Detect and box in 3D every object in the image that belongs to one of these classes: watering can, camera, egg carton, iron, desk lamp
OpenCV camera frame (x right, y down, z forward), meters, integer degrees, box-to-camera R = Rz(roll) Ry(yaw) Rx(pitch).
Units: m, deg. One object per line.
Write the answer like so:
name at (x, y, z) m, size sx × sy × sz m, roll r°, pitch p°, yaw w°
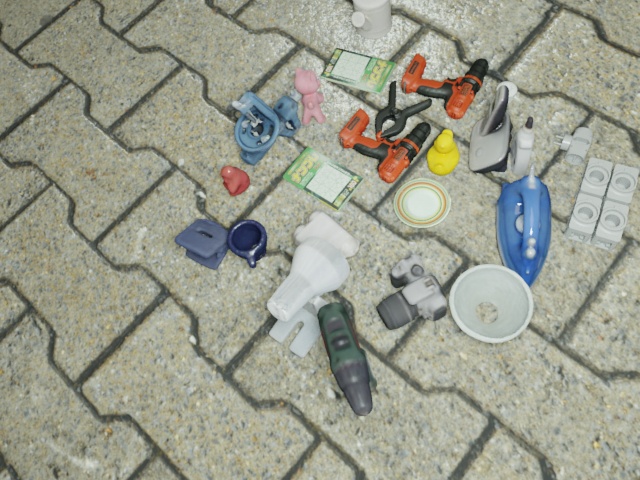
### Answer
watering can at (0.136, -0.630, 1.511) m, size 0.100 × 0.194 × 0.173 m, roll -2°, pitch 65°, yaw 9°
camera at (0.182, 0.117, 1.213) m, size 0.137 × 0.101 × 0.143 m, roll -29°, pitch 64°, yaw -4°
egg carton at (0.012, 0.005, 1.311) m, size 0.150 × 0.069 × 0.107 m, roll 40°, pitch 78°, yaw 23°
iron at (0.440, -0.025, 1.212) m, size 0.118 × 0.142 × 0.258 m, roll 2°, pitch 66°, yaw 11°
desk lamp at (-0.029, 0.118, 1.186) m, size 0.117 × 0.214 × 0.203 m, roll 30°, pitch 74°, yaw 21°

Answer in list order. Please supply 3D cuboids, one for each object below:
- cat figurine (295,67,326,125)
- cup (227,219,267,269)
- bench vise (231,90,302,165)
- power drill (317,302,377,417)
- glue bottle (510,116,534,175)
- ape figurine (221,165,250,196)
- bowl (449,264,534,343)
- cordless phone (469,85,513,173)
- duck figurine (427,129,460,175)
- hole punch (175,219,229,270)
cat figurine at (-0.028, -0.378, 1.467) m, size 0.067 × 0.118 × 0.128 m, roll -9°, pitch 64°, yaw 6°
cup at (-0.155, 0.022, 1.318) m, size 0.091 × 0.095 × 0.117 m, roll -17°, pitch 64°, yaw 2°
bench vise at (-0.141, -0.310, 1.398) m, size 0.121 × 0.220 × 0.207 m, roll 21°, pitch 71°, yaw 18°
power drill at (0.060, 0.243, 1.117) m, size 0.075 × 0.209 × 0.229 m, roll -21°, pitch 64°, yaw 0°
glue bottle at (0.456, -0.219, 1.280) m, size 0.037 × 0.173 × 0.078 m, roll 0°, pitch 66°, yaw 10°
ape figurine at (-0.216, -0.154, 1.410) m, size 0.076 × 0.092 × 0.078 m, roll -4°, pitch 65°, yaw 8°
bowl at (0.351, 0.139, 1.189) m, size 0.167 × 0.075 × 0.167 m, roll -4°, pitch 65°, yaw 8°
cordless phone at (0.392, -0.248, 1.298) m, size 0.094 × 0.185 × 0.147 m, roll 3°, pitch 66°, yaw 12°
duck figurine at (0.292, -0.212, 1.353) m, size 0.077 × 0.086 × 0.104 m, roll 13°, pitch 69°, yaw 15°
hole punch at (-0.272, -0.001, 1.350) m, size 0.108 × 0.091 × 0.101 m, roll 24°, pitch 72°, yaw 19°
